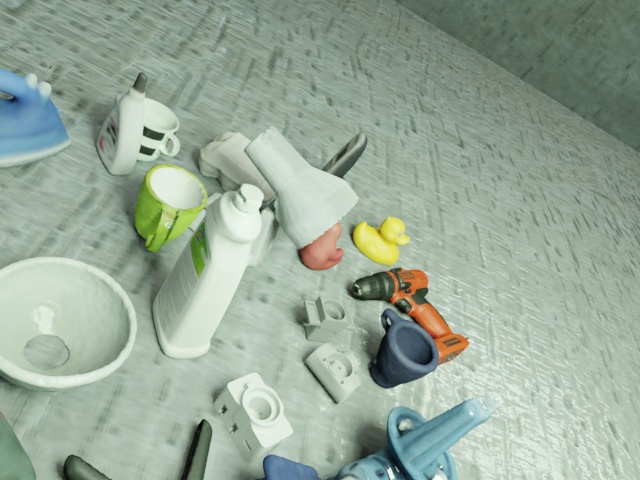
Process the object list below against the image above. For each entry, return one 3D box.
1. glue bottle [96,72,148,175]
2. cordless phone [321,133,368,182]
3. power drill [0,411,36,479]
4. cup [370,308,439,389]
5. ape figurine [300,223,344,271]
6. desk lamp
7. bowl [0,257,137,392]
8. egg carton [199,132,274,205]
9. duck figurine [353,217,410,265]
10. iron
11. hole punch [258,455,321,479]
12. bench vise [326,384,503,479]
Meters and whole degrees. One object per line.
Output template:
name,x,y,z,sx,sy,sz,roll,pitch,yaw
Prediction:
glue bottle,-0.292,-0.182,0.867,0.037,0.173,0.078,-13,58,-46
cordless phone,0.019,-0.102,1.023,0.094,0.185,0.147,26,38,-14
power drill,-0.326,0.144,0.455,0.229,0.208,0.076,42,37,8
cup,0.113,0.173,0.877,0.092,0.095,0.117,-6,54,-43
ape figurine,0.009,0.004,0.979,0.077,0.092,0.076,46,37,12
desk lamp,-0.073,-0.053,0.872,0.203,0.213,0.118,37,36,0
bowl,-0.296,0.104,0.636,0.168,0.074,0.167,22,39,-19
egg carton,-0.137,-0.126,1.019,0.150,0.069,0.107,36,36,-1
duck figurine,0.121,-0.010,1.091,0.105,0.086,0.077,32,37,-7
iron,-0.450,-0.180,0.762,0.259,0.141,0.118,-10,56,-45
hole punch,-0.030,0.297,0.629,0.101,0.091,0.108,12,43,-30
bench vise,0.116,0.263,0.676,0.121,0.219,0.208,45,37,12
